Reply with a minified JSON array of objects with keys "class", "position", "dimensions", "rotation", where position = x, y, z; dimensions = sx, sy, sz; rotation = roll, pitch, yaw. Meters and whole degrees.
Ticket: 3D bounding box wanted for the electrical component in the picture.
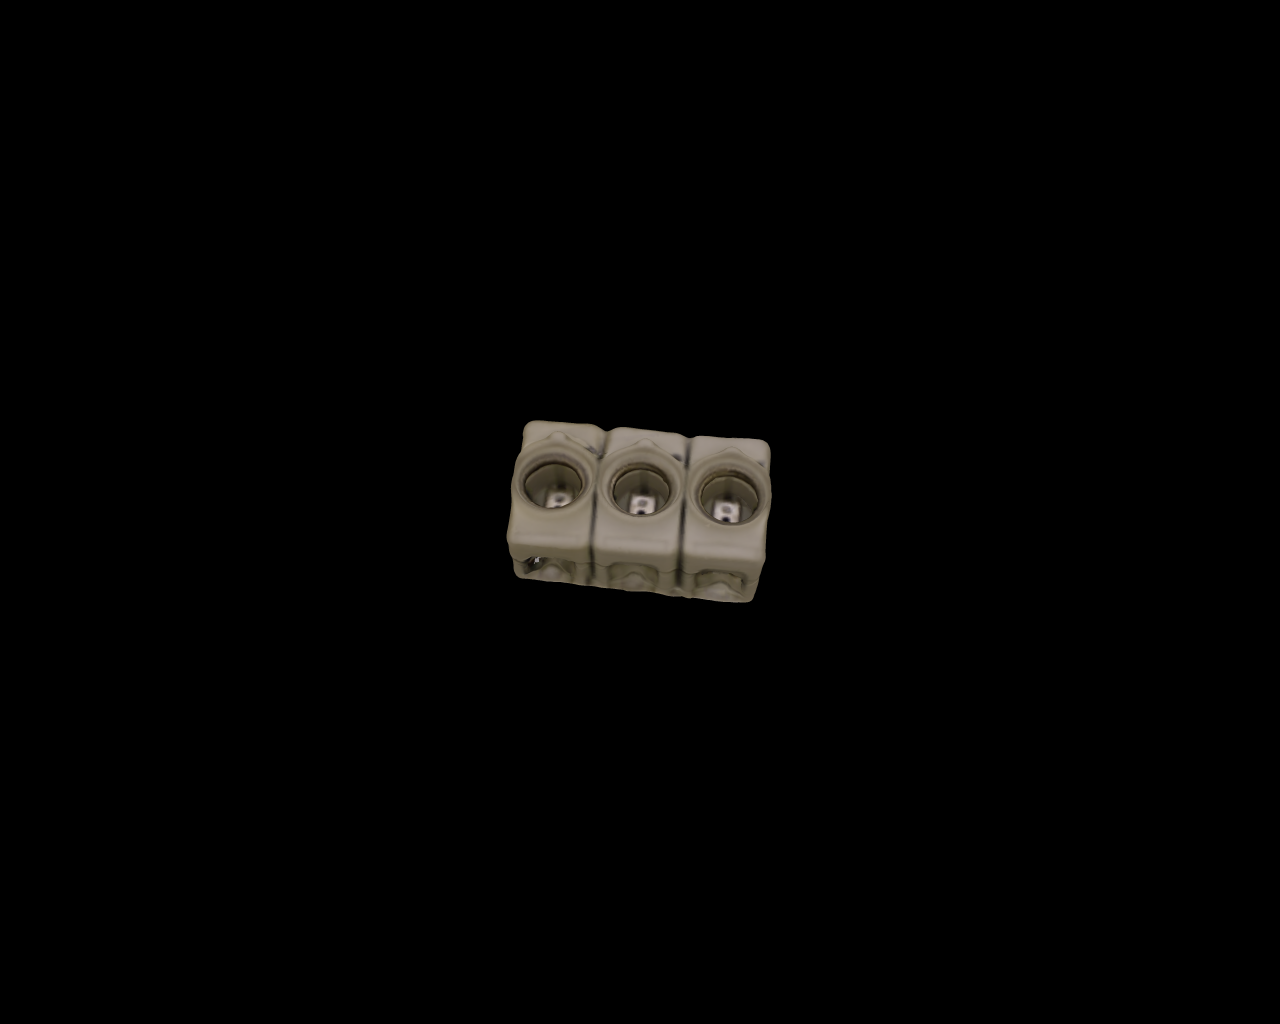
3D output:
[{"class":"electrical component","position":[0.001,-0.003,0.650],"dimensions":[0.150,0.090,0.061],"rotation":[5,-31,3]}]
